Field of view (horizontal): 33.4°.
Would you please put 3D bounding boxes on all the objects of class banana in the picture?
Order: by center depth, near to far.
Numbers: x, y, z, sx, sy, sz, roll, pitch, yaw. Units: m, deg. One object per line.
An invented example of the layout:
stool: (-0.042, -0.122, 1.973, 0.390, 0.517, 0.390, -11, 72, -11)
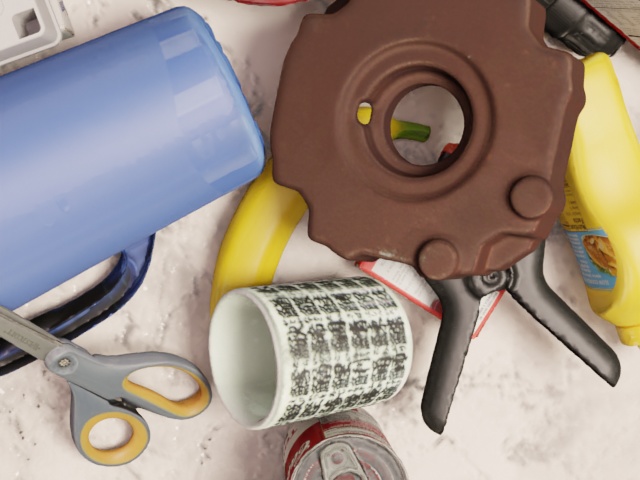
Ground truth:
banana: (-0.016, -0.014, 0.656, 0.069, 0.037, 0.198, 40, 90, -4)

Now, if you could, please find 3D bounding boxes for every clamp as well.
clamp: (0.111, 0.025, 0.634, 0.120, 0.039, 0.171, -7, 92, -5)

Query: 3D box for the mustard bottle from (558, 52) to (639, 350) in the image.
mustard bottle: (0.174, -0.013, 0.640, 0.058, 0.096, 0.191, -22, 94, -4)

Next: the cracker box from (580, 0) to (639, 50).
cracker box: (0.246, -0.177, 0.616, 0.213, 0.072, 0.164, 31, 91, -26)

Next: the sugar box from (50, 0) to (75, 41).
sugar box: (-0.219, -0.192, 0.630, 0.093, 0.048, 0.176, -18, 98, -2)

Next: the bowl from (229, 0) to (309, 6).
bowl: (-0.024, -0.213, 0.621, 0.162, 0.055, 0.162, 0, 93, 6)

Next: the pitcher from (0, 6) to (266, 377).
pitcher: (-0.155, -0.028, 0.610, 0.242, 0.149, 0.145, -26, 78, -6)

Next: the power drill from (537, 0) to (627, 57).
power drill: (0.156, -0.228, 0.647, 0.184, 0.057, 0.187, 38, 89, -11)

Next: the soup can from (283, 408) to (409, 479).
soup can: (0.013, 0.137, 0.633, 0.068, 0.102, 0.068, 0, 93, -4)

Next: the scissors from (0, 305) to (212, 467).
scissors: (-0.151, 0.083, 0.611, 0.201, 0.016, 0.096, 22, 112, -40)

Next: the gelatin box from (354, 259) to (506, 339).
gelatin box: (0.078, 0.009, 0.668, 0.089, 0.030, 0.073, 32, 89, -5)
